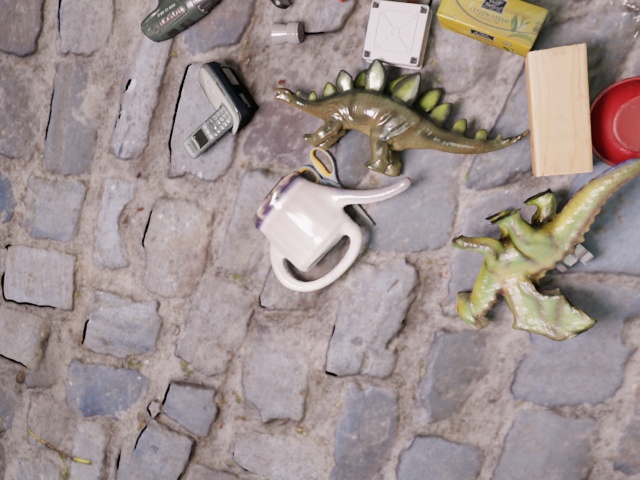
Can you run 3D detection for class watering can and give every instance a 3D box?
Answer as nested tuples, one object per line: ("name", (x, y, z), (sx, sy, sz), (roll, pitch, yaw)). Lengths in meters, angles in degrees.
("watering can", (0.003, -0.052, 1.030), (0.225, 0.343, 0.105), (43, 21, 7))

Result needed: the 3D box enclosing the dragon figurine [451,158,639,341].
("dragon figurine", (0.385, 0.049, 0.882), (0.405, 0.244, 0.123), (-27, -6, 42))
